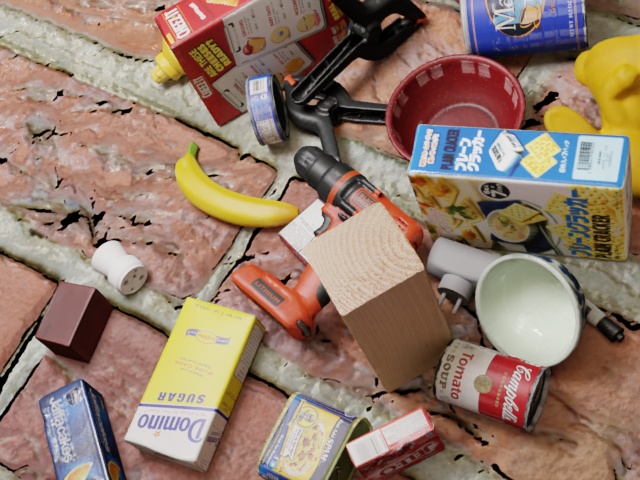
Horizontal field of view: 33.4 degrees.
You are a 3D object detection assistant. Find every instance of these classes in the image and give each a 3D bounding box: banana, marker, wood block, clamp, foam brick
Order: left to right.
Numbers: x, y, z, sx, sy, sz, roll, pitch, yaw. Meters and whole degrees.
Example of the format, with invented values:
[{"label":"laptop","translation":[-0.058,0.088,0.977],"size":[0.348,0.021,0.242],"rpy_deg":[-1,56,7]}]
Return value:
[{"label":"foam brick","translation":[-0.290,0.096,1.261],"size":[0.053,0.051,0.078],"rpy_deg":[11,67,23]},{"label":"banana","translation":[-0.115,-0.057,1.296],"size":[0.198,0.037,0.069],"rpy_deg":[34,79,29]},{"label":"clamp","translation":[0.009,-0.147,1.301],"size":[0.172,0.039,0.120],"rpy_deg":[28,57,33]},{"label":"clamp","translation":[0.048,-0.247,1.299],"size":[0.209,0.165,0.036],"rpy_deg":[-16,46,-44]},{"label":"wood block","translation":[0.065,0.063,1.076],"size":[0.091,0.206,0.090],"rpy_deg":[-31,58,-1]},{"label":"marker","translation":[0.271,0.065,1.120],"size":[0.020,0.020,0.121],"rpy_deg":[-42,59,-7]}]

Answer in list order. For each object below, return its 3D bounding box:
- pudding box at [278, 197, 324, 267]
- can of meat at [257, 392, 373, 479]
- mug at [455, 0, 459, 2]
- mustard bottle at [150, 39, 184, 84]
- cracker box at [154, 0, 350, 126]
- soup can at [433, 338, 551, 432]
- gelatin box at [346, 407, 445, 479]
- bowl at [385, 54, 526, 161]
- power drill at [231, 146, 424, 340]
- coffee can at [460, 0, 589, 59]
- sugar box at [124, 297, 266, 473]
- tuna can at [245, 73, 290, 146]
[{"label":"pudding box","translation":[0.022,-0.009,1.227],"size":[0.113,0.039,0.090],"rpy_deg":[-42,61,-4]},{"label":"can of meat","translation":[-0.007,0.218,1.104],"size":[0.084,0.057,0.102],"rpy_deg":[19,69,27]},{"label":"mug","translation":[0.202,-0.342,1.323],"size":[0.117,0.081,0.093],"rpy_deg":[24,72,27]},{"label":"mustard bottle","translation":[-0.147,-0.273,1.390],"size":[0.192,0.058,0.096],"rpy_deg":[-40,97,12]},{"label":"cracker box","translation":[-0.074,-0.260,1.318],"size":[0.213,0.164,0.072],"rpy_deg":[-30,56,0]},{"label":"soup can","translation":[0.174,0.145,1.080],"size":[0.102,0.068,0.068],"rpy_deg":[17,69,25]},{"label":"gelatin box","translation":[0.078,0.209,1.073],"size":[0.089,0.073,0.030],"rpy_deg":[-26,59,1]},{"label":"bowl","translation":[0.160,-0.136,1.241],"size":[0.162,0.055,0.162],"rpy_deg":[-8,61,14]},{"label":"power drill","translation":[-0.008,0.001,1.175],"size":[0.187,0.057,0.185],"rpy_deg":[-46,63,-7]},{"label":"coffee can","translation":[0.242,-0.269,1.259],"size":[0.140,0.102,0.103],"rpy_deg":[-4,62,15]},{"label":"sugar box","translation":[-0.137,0.158,1.183],"size":[0.093,0.048,0.176],"rpy_deg":[13,66,22]},{"label":"tuna can","translation":[-0.064,-0.160,1.307],"size":[0.034,0.086,0.086],"rpy_deg":[-11,60,9]}]
